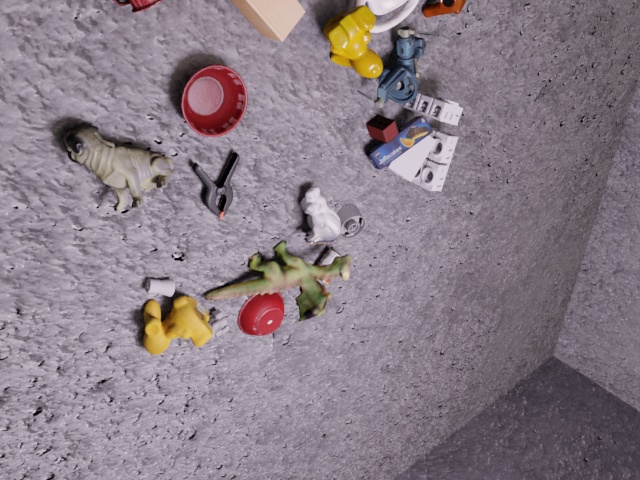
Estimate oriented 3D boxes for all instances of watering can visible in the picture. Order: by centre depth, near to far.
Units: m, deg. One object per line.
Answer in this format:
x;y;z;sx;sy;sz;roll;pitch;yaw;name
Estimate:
0.204;-0.681;1.289;0.349;0.105;0.220;-45;135;-7;watering can

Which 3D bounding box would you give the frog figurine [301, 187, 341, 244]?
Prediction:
0.004;-0.074;1.474;0.139;0.123;0.157;-38;136;-66;frog figurine

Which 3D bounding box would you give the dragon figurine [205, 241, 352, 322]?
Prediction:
-0.084;0.131;1.426;0.415;0.246;0.119;-29;136;-28;dragon figurine
